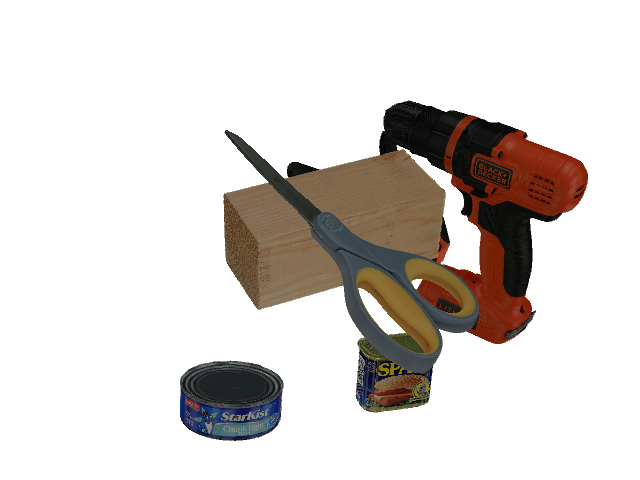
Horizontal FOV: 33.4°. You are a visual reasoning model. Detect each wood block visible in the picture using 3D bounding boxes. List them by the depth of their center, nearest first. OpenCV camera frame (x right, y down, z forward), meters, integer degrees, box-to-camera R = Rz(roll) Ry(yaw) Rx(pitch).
[{"bbox_3d":[0.013,-0.013,1.093,0.205,0.090,0.091,-15,40,-21],"label":"wood block"}]

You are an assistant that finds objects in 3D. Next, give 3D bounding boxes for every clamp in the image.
[{"bbox_3d":[0.069,-0.047,1.266,0.164,0.036,0.210,-16,52,-29],"label":"clamp"}]

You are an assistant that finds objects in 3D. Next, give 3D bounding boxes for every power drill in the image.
[{"bbox_3d":[0.126,-0.016,0.914,0.185,0.188,0.057,26,41,30],"label":"power drill"}]

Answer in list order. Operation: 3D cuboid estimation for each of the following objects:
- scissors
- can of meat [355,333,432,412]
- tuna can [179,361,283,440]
[{"bbox_3d":[0.024,-0.003,0.654,0.096,0.202,0.016,-7,-40,-36],"label":"scissors"},{"bbox_3d":[0.098,0.173,1.397,0.102,0.084,0.057,-4,24,-18],"label":"can of meat"},{"bbox_3d":[-0.074,0.132,0.886,0.086,0.034,0.086,4,17,-1],"label":"tuna can"}]
